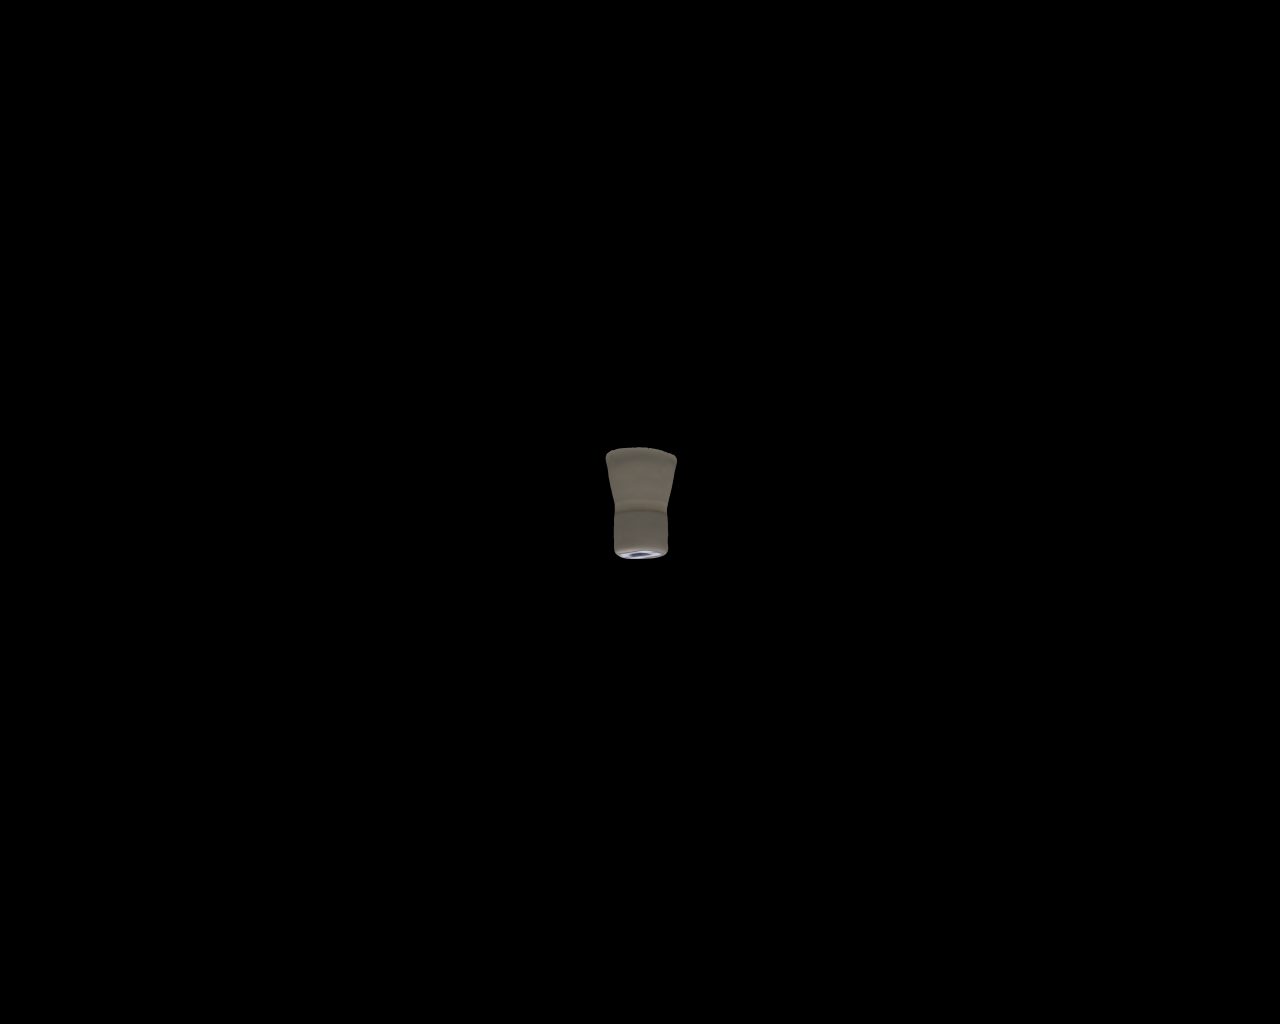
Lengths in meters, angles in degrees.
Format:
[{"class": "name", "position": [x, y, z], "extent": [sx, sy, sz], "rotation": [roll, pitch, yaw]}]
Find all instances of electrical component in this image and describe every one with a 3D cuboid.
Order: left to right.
[{"class": "electrical component", "position": [0.001, -0.003, 0.650], "extent": [0.044, 0.065, 0.044], "rotation": [0, -14, 0]}]
